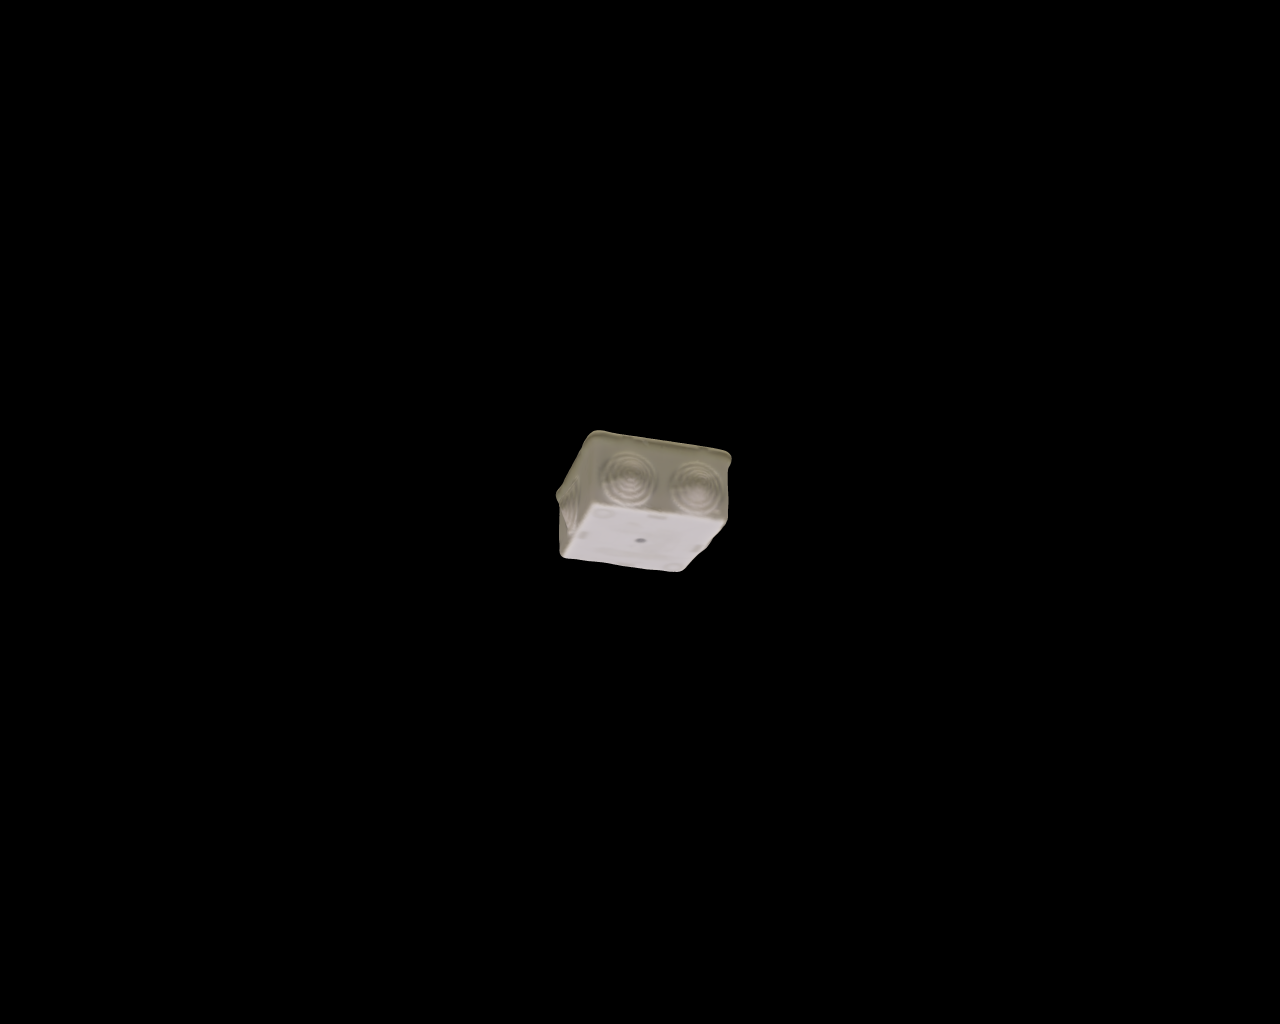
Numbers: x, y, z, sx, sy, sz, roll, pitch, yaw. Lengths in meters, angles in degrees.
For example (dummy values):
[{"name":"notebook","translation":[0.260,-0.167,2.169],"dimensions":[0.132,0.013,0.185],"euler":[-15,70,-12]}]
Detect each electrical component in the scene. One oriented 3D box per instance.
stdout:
[{"name":"electrical component","translation":[0.001,-0.003,0.650],"dimensions":[0.100,0.048,0.099],"euler":[8,-28,-16]}]
